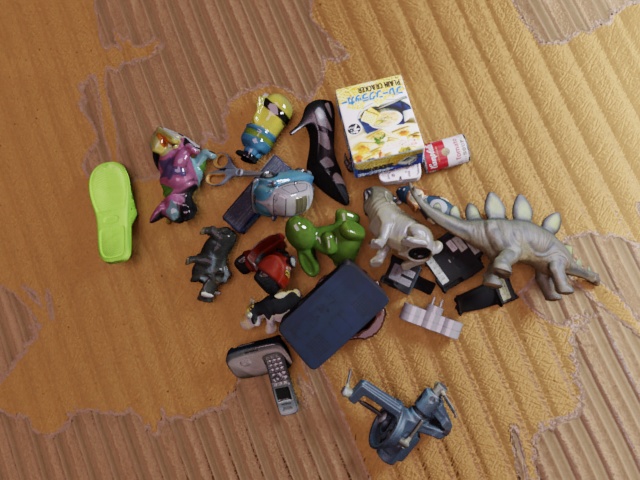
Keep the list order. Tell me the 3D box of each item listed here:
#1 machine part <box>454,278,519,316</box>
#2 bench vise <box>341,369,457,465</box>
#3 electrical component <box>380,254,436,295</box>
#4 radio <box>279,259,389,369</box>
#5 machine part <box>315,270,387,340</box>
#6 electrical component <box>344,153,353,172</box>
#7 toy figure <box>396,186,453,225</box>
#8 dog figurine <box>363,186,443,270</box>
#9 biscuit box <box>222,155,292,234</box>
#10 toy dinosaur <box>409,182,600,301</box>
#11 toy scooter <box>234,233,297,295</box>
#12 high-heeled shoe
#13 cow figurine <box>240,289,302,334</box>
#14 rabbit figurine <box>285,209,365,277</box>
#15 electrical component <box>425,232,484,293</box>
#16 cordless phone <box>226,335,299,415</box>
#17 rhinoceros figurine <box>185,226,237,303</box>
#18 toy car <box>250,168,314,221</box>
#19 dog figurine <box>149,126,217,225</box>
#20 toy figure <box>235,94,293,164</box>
[{"bbox_3d":[0.368,0.125,1.208,0.139,0.039,0.084,-24,90,5],"label":"machine part"},{"bbox_3d":[0.161,0.372,1.172,0.240,0.129,0.223,34,112,-8],"label":"bench vise"},{"bbox_3d":[0.205,0.090,1.233,0.119,0.047,0.075,29,91,12],"label":"electrical component"},{"bbox_3d":[0.026,0.158,1.175,0.229,0.073,0.131,-44,94,3],"label":"radio"},{"bbox_3d":[0.069,0.151,1.248,0.179,0.056,0.179,-1,85,11],"label":"machine part"},{"bbox_3d":[0.104,-0.201,1.277,0.078,0.045,0.102,30,94,-18],"label":"electrical component"},{"bbox_3d":[0.246,-0.084,1.237,0.155,0.057,0.064,31,53,12],"label":"toy figure"},{"bbox_3d":[0.180,-0.043,1.201,0.172,0.121,0.190,7,55,-2],"label":"dog figurine"},{"bbox_3d":[-0.148,-0.108,1.302,0.063,0.059,0.202,42,93,9],"label":"biscuit box"},{"bbox_3d":[0.399,0.004,1.148,0.471,0.105,0.198,18,65,-9],"label":"toy dinosaur"},{"bbox_3d":[-0.113,0.046,1.259,0.135,0.075,0.184,-43,39,-15],"label":"toy scooter"},{"bbox_3d":[0.030,-0.214,1.290,0.145,0.086,0.248,-39,98,-25],"label":"high-heeled shoe"},{"bbox_3d":[-0.116,0.163,1.250,0.167,0.098,0.068,-11,42,8],"label":"cow figurine"},{"bbox_3d":[-0.003,-0.004,1.235,0.170,0.121,0.159,12,123,-13],"label":"rabbit figurine"},{"bbox_3d":[0.304,0.040,1.215,0.134,0.058,0.115,-33,83,5],"label":"electrical component"},{"bbox_3d":[-0.129,0.325,1.257,0.147,0.088,0.184,-16,87,8],"label":"cordless phone"},{"bbox_3d":[-0.260,0.056,1.306,0.112,0.073,0.190,19,91,6],"label":"rhinoceros figurine"},{"bbox_3d":[-0.073,-0.098,1.233,0.162,0.109,0.103,-14,40,-28],"label":"toy car"},{"bbox_3d":[-0.365,-0.146,1.320,0.192,0.108,0.219,30,96,16],"label":"dog figurine"},{"bbox_3d":[-0.133,-0.269,1.303,0.089,0.082,0.180,25,84,-4],"label":"toy figure"}]
